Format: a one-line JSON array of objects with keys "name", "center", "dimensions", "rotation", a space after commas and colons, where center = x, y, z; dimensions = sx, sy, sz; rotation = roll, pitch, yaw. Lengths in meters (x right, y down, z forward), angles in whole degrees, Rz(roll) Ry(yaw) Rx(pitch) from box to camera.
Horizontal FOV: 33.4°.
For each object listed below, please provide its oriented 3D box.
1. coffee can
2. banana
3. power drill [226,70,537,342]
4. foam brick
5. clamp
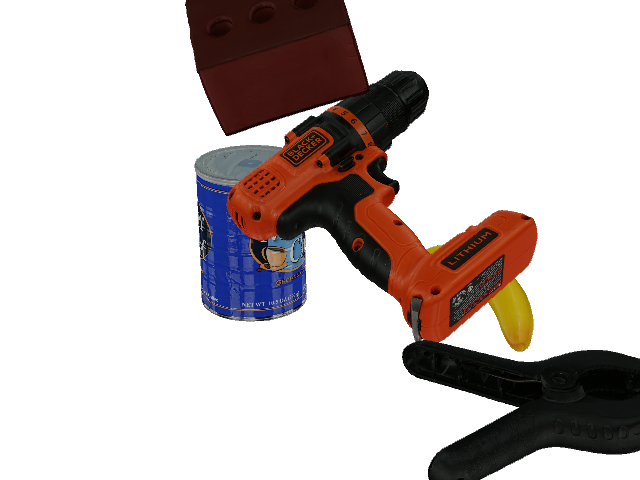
[{"name": "coffee can", "center": [-0.064, -0.009, 1.010], "dimensions": [0.103, 0.140, 0.103], "rotation": [0, 23, 0]}, {"name": "banana", "center": [0.170, 0.051, 1.118], "dimensions": [0.069, 0.037, 0.198], "rotation": [-37, 40, -12]}, {"name": "power drill", "center": [0.056, -0.030, 0.742], "dimensions": [0.184, 0.057, 0.188], "rotation": [-40, 56, -20]}, {"name": "foam brick", "center": [-0.021, -0.096, 0.529], "dimensions": [0.078, 0.053, 0.051], "rotation": [-17, -34, 6]}, {"name": "clamp", "center": [0.131, 0.100, 0.612], "dimensions": [0.171, 0.039, 0.120], "rotation": [-1, 36, 7]}]
